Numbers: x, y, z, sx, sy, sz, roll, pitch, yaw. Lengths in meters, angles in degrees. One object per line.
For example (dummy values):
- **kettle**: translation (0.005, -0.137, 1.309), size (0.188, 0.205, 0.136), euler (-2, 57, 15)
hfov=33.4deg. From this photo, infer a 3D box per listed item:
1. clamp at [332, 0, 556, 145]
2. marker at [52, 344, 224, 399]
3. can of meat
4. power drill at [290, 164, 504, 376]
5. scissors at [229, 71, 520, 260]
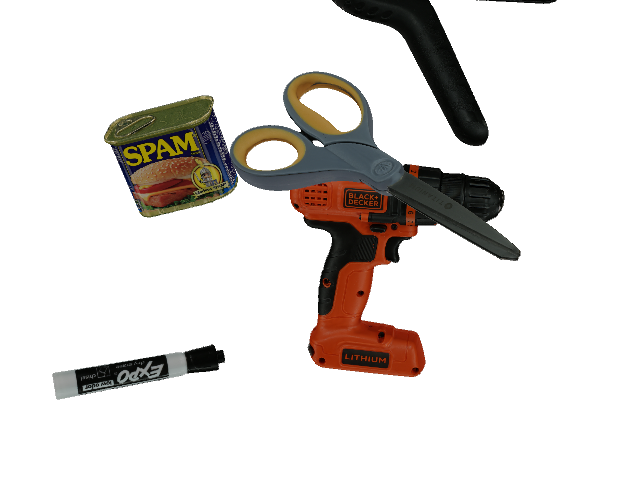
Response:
- **clamp**: translation (0.065, -0.171, 0.759), size (0.210, 0.164, 0.036), euler (27, -27, -9)
- **marker**: translation (-0.128, 0.092, 0.757), size (0.121, 0.020, 0.020), euler (-9, 2, -14)
- **can of meat**: translation (-0.134, -0.076, 0.977), size (0.102, 0.084, 0.057), euler (-13, 30, 10)
- **power drill**: translation (0.062, 0.024, 0.942), size (0.184, 0.188, 0.057), euler (5, 17, 8)
- **scissors**: translation (0.016, -0.030, 0.581), size (0.096, 0.016, 0.202), euler (-30, 45, -4)
